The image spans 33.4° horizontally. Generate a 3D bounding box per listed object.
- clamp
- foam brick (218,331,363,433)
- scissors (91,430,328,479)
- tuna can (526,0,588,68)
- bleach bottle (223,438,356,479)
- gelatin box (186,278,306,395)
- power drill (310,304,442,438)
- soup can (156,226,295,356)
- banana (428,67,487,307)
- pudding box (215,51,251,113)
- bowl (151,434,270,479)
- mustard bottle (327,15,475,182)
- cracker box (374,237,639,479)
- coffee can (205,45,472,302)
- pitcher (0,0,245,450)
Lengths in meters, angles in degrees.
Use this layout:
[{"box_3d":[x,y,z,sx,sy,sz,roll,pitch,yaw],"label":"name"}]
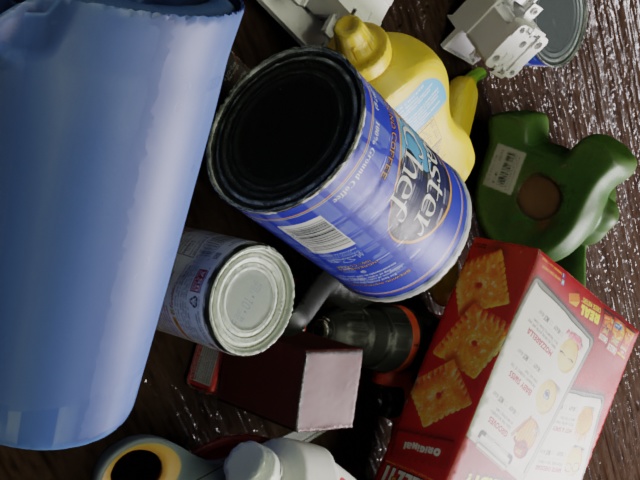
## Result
[{"box_3d":[-0.005,0.001,0.731,0.171,0.039,0.120,-4,74,-63],"label":"clamp"},{"box_3d":[-0.020,0.086,0.680,0.052,0.078,0.051,4,96,-44],"label":"foam brick"},{"box_3d":[-0.062,0.130,0.659,0.201,0.016,0.096,-37,118,-33],"label":"scissors"},{"box_3d":[0.189,-0.189,0.902,0.085,0.034,0.086,-11,106,-43],"label":"tuna can"},{"box_3d":[0.011,0.208,0.687,0.250,0.068,0.102,53,37,-42],"label":"bleach bottle"},{"box_3d":[-0.046,0.064,0.728,0.073,0.030,0.089,18,86,-46],"label":"gelatin box"},{"box_3d":[0.052,0.143,0.819,0.184,0.057,0.188,10,92,-42],"label":"power drill"},{"box_3d":[-0.073,0.028,0.644,0.068,0.102,0.068,-10,104,-43],"label":"soup can"},{"box_3d":[0.101,-0.045,0.844,0.069,0.037,0.198,8,92,-44],"label":"banana"},{"box_3d":[-0.104,-0.084,0.635,0.090,0.039,0.113,42,70,-40],"label":"pudding box"},{"box_3d":[-0.077,0.202,0.703,0.161,0.055,0.162,-6,98,-42],"label":"bowl"},{"box_3d":[0.045,-0.084,0.722,0.096,0.058,0.191,-36,146,-3],"label":"mustard bottle"},{"box_3d":[0.143,0.129,0.812,0.164,0.072,0.213,33,77,-41],"label":"cracker box"},{"box_3d":[0.015,-0.035,0.629,0.140,0.103,0.103,37,72,-50],"label":"coffee can"},{"box_3d":[-0.121,-0.024,0.542,0.149,0.145,0.243,6,115,-22],"label":"pitcher"}]
